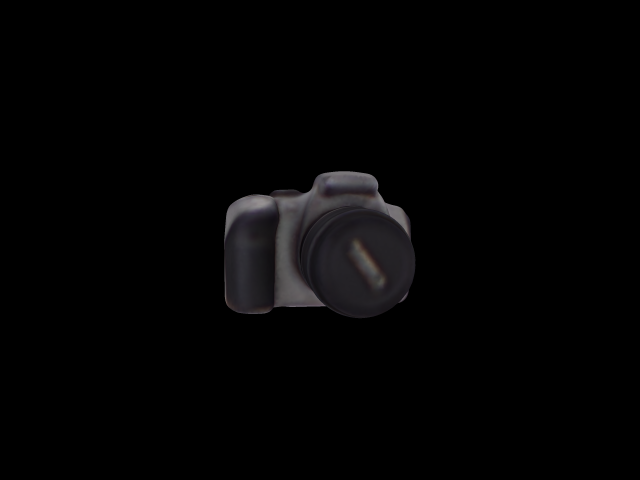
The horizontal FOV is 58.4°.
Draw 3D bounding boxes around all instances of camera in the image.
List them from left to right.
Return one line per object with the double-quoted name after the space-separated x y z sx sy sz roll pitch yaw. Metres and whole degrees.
0.004 0.001 0.400 0.143 0.101 0.136 -1 5 -7 "camera"
